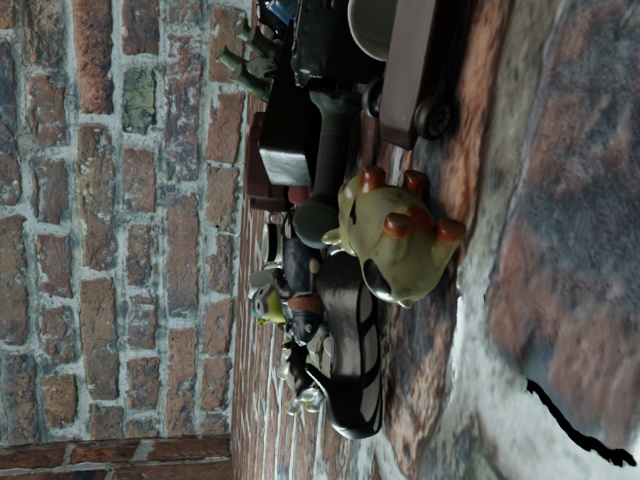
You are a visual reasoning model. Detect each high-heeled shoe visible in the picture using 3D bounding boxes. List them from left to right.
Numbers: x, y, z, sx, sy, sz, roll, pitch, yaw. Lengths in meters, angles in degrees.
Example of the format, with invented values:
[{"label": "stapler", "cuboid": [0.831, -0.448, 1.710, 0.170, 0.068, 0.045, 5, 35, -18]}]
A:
[{"label": "high-heeled shoe", "cuboid": [0.056, 0.107, 0.655, 0.086, 0.145, 0.249, -11, 44, 42]}]

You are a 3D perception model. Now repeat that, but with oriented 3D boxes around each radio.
[{"label": "radio", "cuboid": [-0.027, -0.199, 0.807, 0.131, 0.073, 0.229, 81, -160, -67]}]

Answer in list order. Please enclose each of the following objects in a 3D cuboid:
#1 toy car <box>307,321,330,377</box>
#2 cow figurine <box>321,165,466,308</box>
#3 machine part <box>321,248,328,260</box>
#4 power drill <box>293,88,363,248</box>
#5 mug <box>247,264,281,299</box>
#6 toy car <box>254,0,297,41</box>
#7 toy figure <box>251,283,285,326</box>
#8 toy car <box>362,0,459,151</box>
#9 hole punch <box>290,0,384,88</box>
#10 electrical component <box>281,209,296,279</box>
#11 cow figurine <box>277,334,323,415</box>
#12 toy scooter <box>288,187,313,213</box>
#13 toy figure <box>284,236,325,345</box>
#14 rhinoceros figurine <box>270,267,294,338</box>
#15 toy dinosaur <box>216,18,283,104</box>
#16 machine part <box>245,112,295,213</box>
[{"label": "toy car", "cuboid": [0.016, 0.166, 0.770, 0.202, 0.056, 0.073, -165, 76, -77]}, {"label": "cow figurine", "cuboid": [0.062, -0.007, 0.538, 0.195, 0.085, 0.127, -111, 31, -58]}, {"label": "machine part", "cuboid": [-0.002, -0.003, 0.911, 0.139, 0.039, 0.084, -123, 31, -61]}, {"label": "power drill", "cuboid": [0.015, -0.094, 0.712, 0.232, 0.086, 0.207, -60, -15, -73]}, {"label": "mug", "cuboid": [-0.116, 0.097, 1.256, 0.080, 0.107, 0.110, 108, 157, -48]}, {"label": "toy car", "cuboid": [-0.037, -0.402, 0.954, 0.103, 0.161, 0.109, -46, -2, -11]}, {"label": "toy figure", "cuboid": [-0.090, 0.126, 1.073, 0.180, 0.089, 0.082, 136, 123, -74]}, {"label": "toy car", "cuboid": [0.090, -0.180, 0.466, 0.089, 0.053, 0.201, 31, 126, 41]}, {"label": "hole punch", "cuboid": [0.025, -0.266, 0.671, 0.092, 0.116, 0.142, -92, 11, -51]}, {"label": "electrical component", "cuboid": [-0.040, 0.006, 1.039, 0.134, 0.058, 0.115, 124, 143, -67]}, {"label": "cow figurine", "cuboid": [-0.035, 0.219, 0.966, 0.167, 0.068, 0.098, -110, 30, -51]}, {"label": "toy scooter", "cuboid": [-0.016, -0.111, 0.914, 0.184, 0.075, 0.135, -116, 29, -73]}, {"label": "toy figure", "cuboid": [-0.020, 0.071, 0.768, 0.064, 0.058, 0.154, 123, 142, -78]}, {"label": "rhinoceros figurine", "cuboid": [-0.034, 0.107, 0.914, 0.190, 0.073, 0.112, 90, 162, -65]}, {"label": "toy dinosaur", "cuboid": [-0.087, -0.325, 1.055, 0.131, 0.192, 0.405, -53, 33, 23]}, {"label": "machine part", "cuboid": [-0.095, -0.164, 1.122, 0.201, 0.087, 0.201, -65, -22, -77]}]
